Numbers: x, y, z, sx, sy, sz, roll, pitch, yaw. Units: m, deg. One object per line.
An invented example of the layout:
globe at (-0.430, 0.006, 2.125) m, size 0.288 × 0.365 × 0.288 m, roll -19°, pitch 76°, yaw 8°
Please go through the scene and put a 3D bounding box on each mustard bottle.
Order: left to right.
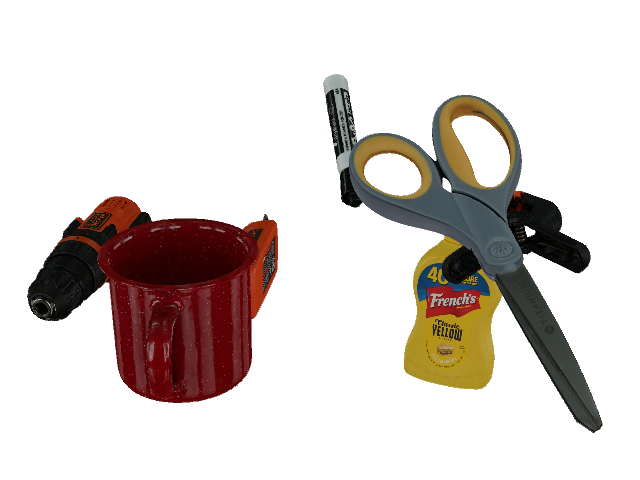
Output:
mustard bottle at (0.147, 0.060, 1.155) m, size 0.096 × 0.192 × 0.058 m, roll 11°, pitch 15°, yaw 21°

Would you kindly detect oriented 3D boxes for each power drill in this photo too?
power drill at (-0.139, 0.021, 0.922) m, size 0.188 × 0.057 × 0.184 m, roll 7°, pitch 30°, yaw 9°

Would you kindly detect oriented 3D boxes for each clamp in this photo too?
clamp at (0.182, -0.005, 0.938) m, size 0.120 × 0.039 × 0.171 m, roll 3°, pitch 25°, yaw 20°

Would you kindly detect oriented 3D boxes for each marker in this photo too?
marker at (0.018, -0.074, 0.788) m, size 0.020 × 0.121 × 0.020 m, roll -5°, pitch -36°, yaw -4°

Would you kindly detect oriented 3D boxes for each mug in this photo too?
mug at (-0.082, 0.047, 0.623) m, size 0.093 × 0.081 × 0.117 m, roll 1°, pitch 25°, yaw 1°

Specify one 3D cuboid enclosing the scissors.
scissors at (0.064, 0.005, 0.499) m, size 0.096 × 0.201 × 0.016 m, roll -6°, pitch -41°, yaw 4°
